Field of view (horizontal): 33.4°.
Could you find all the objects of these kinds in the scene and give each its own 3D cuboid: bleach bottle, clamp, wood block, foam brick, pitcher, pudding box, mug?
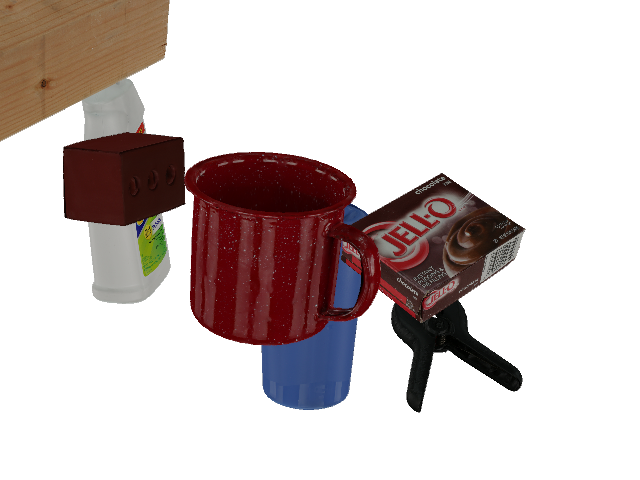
[{"bbox_3d":[-0.213,-0.066,1.123,0.068,0.251,0.102,3,26,15],"label":"bleach bottle"},{"bbox_3d":[0.131,0.101,1.093,0.120,0.171,0.039,1,-44,-14],"label":"clamp"},{"bbox_3d":[-0.232,-0.177,0.925,0.090,0.091,0.205,30,42,21],"label":"wood block"},{"bbox_3d":[-0.140,-0.046,0.763,0.051,0.053,0.078,9,18,25],"label":"foam brick"},{"bbox_3d":[-0.024,0.075,1.281,0.149,0.243,0.144,11,18,25],"label":"pitcher"},{"bbox_3d":[0.085,0.003,0.820,0.113,0.039,0.090,-28,51,-32],"label":"pudding box"},{"bbox_3d":[-0.020,0.008,0.585,0.117,0.081,0.093,17,27,25],"label":"mug"}]
